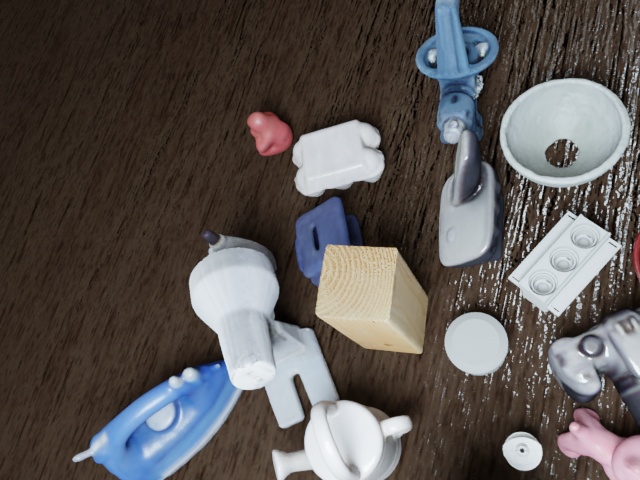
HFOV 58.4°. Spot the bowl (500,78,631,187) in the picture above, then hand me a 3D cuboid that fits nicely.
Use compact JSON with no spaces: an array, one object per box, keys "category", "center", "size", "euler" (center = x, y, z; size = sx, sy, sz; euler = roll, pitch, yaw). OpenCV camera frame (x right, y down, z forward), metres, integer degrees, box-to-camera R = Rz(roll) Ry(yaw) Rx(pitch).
[{"category":"bowl","center":[0.343,-0.140,0.812],"size":[0.167,0.075,0.167],"euler":[-7,67,18]}]

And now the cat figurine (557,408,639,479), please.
[{"category":"cat figurine","center":[0.337,0.239,0.639],"size":[0.127,0.118,0.067],"euler":[28,81,27]}]

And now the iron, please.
[{"category":"iron","center":[-0.224,0.246,0.830],"size":[0.258,0.142,0.118],"euler":[-42,61,0]}]

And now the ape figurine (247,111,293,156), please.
[{"category":"ape figurine","center":[-0.093,-0.190,0.982],"size":[0.076,0.092,0.078],"euler":[15,75,25]}]

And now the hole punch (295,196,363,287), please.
[{"category":"hole punch","center":[0.008,0.003,0.869],"size":[0.101,0.091,0.108],"euler":[-17,65,14]}]

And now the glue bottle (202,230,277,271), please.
[{"category":"glue bottle","center":[-0.131,0.021,0.866],"size":[0.078,0.173,0.037],"euler":[-26,63,9]}]

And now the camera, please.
[{"category":"camera","center":[0.362,0.160,0.671],"size":[0.143,0.101,0.136],"euler":[-26,63,9]}]

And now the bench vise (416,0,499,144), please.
[{"category":"bench vise","center":[0.205,-0.254,0.825],"size":[0.121,0.220,0.207],"euler":[-18,64,13]}]

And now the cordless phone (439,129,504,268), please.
[{"category":"cordless phone","center":[0.195,-0.051,0.768],"size":[0.094,0.185,0.147],"euler":[-4,68,19]}]

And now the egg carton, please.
[{"category":"egg carton","center":[0.029,-0.131,0.927],"size":[0.150,0.070,0.107],"euler":[-15,65,14]}]

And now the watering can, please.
[{"category":"watering can","center":[0.026,0.254,0.704],"size":[0.173,0.194,0.100],"euler":[-43,61,0]}]

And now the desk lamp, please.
[{"category":"desk lamp","center":[-0.076,0.134,0.779],"size":[0.118,0.214,0.203],"euler":[-29,62,8]}]
